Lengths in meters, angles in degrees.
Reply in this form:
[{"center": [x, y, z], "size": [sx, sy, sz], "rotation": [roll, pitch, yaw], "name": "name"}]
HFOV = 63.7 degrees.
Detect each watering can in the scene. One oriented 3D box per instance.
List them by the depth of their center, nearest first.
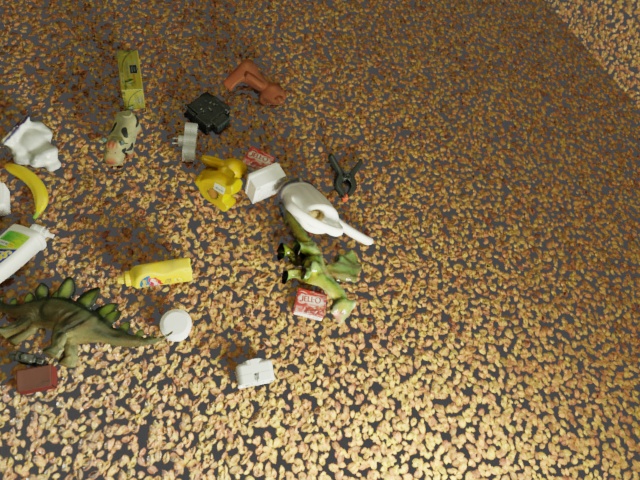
[{"center": [0.005, -0.079, 1.563], "size": [0.345, 0.103, 0.228], "rotation": [20, 22, -45], "name": "watering can"}]

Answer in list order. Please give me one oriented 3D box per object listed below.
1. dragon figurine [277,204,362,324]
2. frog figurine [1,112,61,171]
[{"center": [0.009, 0.057, 1.533], "size": [0.242, 0.120, 0.420], "rotation": [12, 46, -27], "name": "dragon figurine"}, {"center": [-0.828, -0.271, 1.506], "size": [0.157, 0.121, 0.140], "rotation": [45, 46, -30], "name": "frog figurine"}]
